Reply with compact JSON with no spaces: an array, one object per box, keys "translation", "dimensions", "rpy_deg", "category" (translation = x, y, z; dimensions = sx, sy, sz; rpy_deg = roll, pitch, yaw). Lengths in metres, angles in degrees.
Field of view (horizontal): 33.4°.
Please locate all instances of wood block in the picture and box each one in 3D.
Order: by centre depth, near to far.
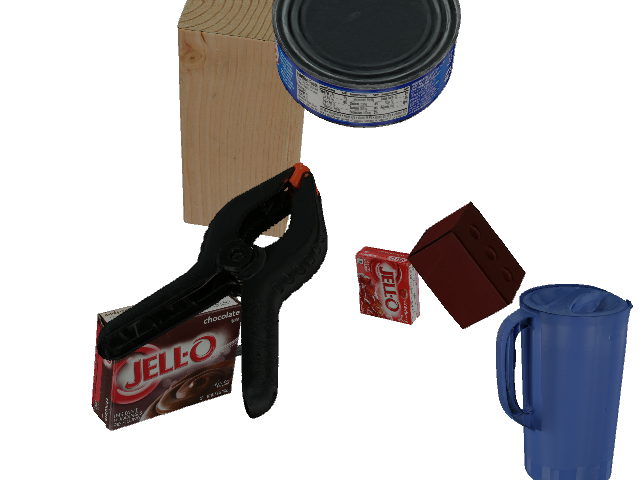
[{"translation":[-0.061,-0.109,0.870],"dimensions":[0.091,0.090,0.206],"rpy_deg":[9,-43,3],"category":"wood block"}]

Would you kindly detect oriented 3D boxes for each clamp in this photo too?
[{"translation":[-0.040,0.027,0.639],"dimensions":[0.120,0.171,0.039],"rpy_deg":[28,-24,26],"category":"clamp"}]

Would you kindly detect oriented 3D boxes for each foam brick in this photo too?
[{"translation":[0.118,0.021,0.858],"dimensions":[0.051,0.078,0.053],"rpy_deg":[-33,10,35],"category":"foam brick"}]

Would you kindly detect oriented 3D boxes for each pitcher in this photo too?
[{"translation":[0.302,0.183,1.325],"dimensions":[0.149,0.243,0.144],"rpy_deg":[4,15,20],"category":"pitcher"}]

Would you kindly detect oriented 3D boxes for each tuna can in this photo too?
[{"translation":[0.021,-0.095,0.495],"dimensions":[0.086,0.086,0.034],"rpy_deg":[0,-30,1],"category":"tuna can"}]

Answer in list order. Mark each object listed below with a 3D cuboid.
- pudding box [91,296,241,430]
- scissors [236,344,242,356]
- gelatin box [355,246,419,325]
[{"translation":[-0.119,0.089,0.830],"dimensions":[0.113,0.090,0.039],"rpy_deg":[-15,40,-36],"category":"pudding box"},{"translation":[-0.130,0.140,1.160],"dimensions":[0.201,0.016,0.096],"rpy_deg":[-2,27,-21],"category":"scissors"},{"translation":[0.084,0.056,1.331],"dimensions":[0.073,0.089,0.030],"rpy_deg":[11,32,29],"category":"gelatin box"}]
